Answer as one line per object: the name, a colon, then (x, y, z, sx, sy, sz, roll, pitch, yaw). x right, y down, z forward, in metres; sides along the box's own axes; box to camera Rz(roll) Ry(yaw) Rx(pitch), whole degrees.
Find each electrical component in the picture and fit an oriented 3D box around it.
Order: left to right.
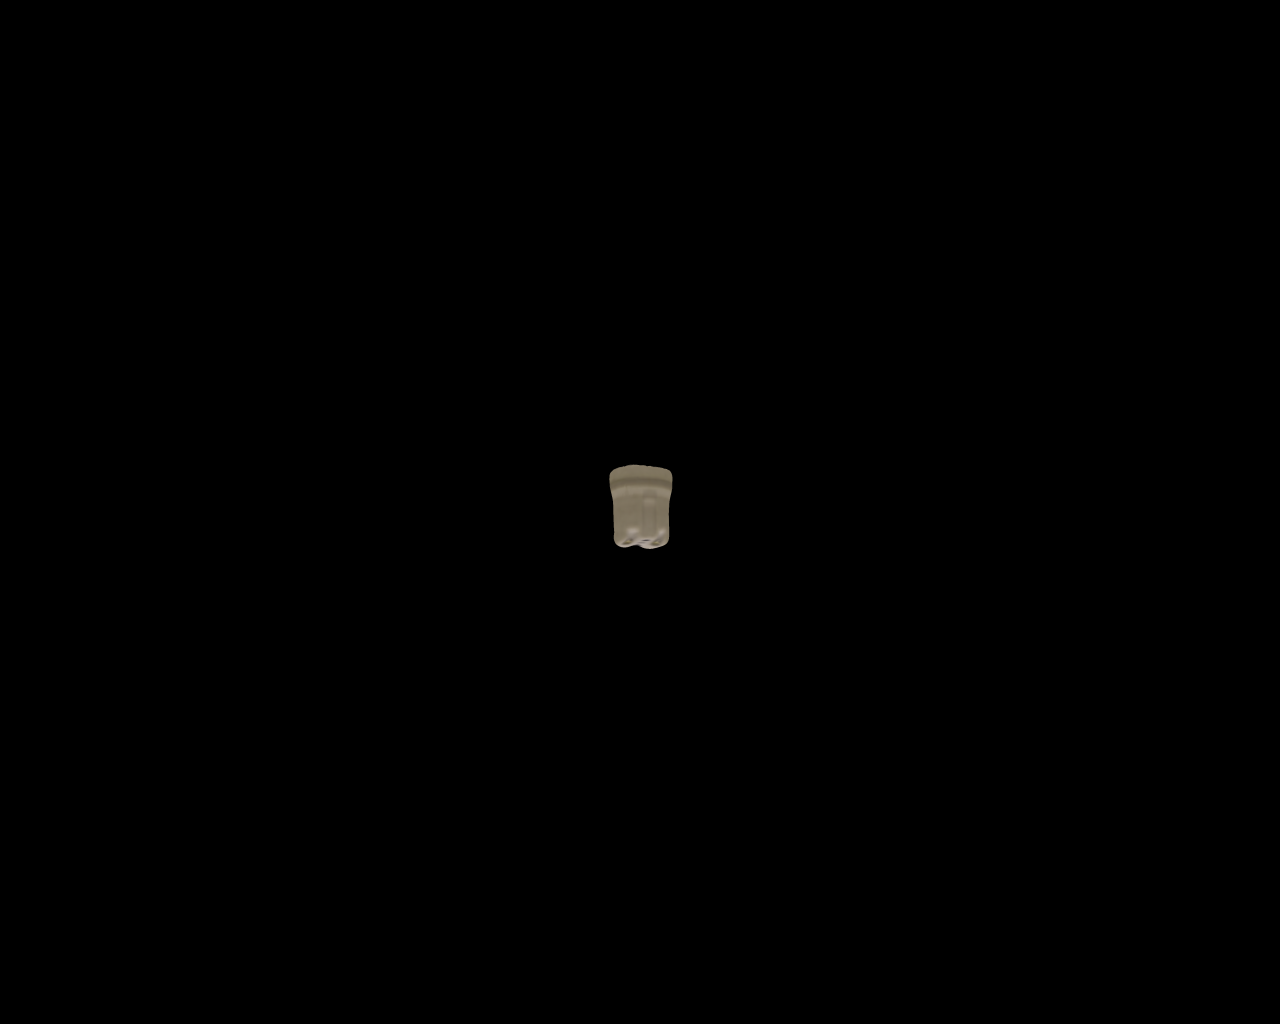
electrical component: (0.001, -0.003, 0.650, 0.040, 0.046, 0.040, 0, -11, 0)
